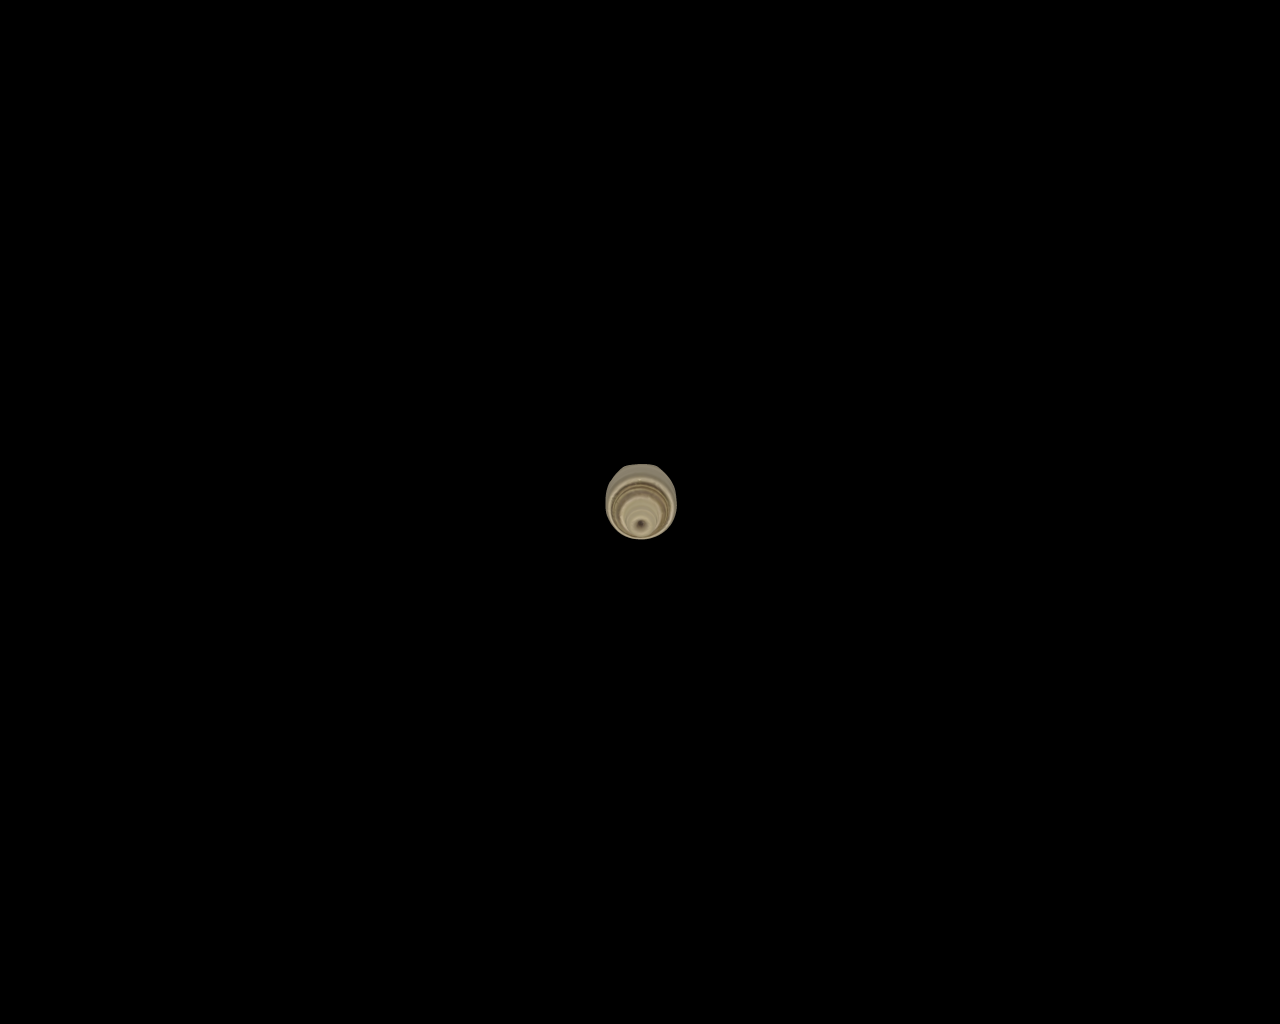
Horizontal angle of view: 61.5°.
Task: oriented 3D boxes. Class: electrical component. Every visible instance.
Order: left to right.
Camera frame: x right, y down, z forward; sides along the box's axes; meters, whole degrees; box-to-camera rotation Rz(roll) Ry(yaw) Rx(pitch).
[{"bbox_3d":[0.001,-0.003,0.650,0.043,0.043,0.062,0,21,0],"label":"electrical component"}]
